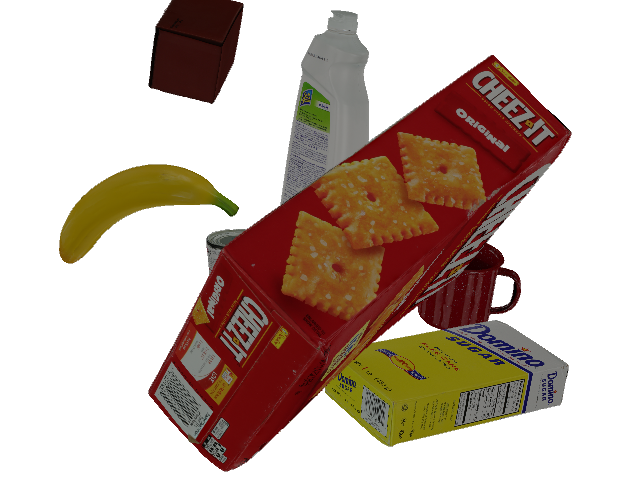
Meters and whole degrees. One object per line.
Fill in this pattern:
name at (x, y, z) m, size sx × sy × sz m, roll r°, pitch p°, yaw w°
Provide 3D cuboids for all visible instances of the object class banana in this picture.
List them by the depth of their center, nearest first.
banana at (-0.170, -0.028, 0.948) m, size 0.198 × 0.069 × 0.037 m, roll -14°, pitch 17°, yaw 29°

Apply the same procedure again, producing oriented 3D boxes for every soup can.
soup can at (-0.099, 0.044, 1.248) m, size 0.068 × 0.102 × 0.068 m, roll 0°, pitch 19°, yaw 0°

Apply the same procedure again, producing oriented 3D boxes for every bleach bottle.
bleach bottle at (0.014, -0.114, 1.133) m, size 0.067 × 0.251 × 0.103 m, roll -10°, pitch 26°, yaw -42°

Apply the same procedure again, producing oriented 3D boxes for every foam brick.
foam brick at (-0.094, -0.149, 0.813) m, size 0.053 × 0.051 × 0.078 m, roll 14°, pitch 35°, yaw 1°

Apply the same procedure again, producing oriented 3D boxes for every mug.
mug at (0.165, 0.052, 1.196) m, size 0.117 × 0.081 × 0.093 m, roll 7°, pitch 24°, yaw 4°

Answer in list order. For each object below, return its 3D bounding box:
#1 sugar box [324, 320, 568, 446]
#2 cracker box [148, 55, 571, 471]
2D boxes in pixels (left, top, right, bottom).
sugar box at (0.102, 0.110, 0.858) m, size 0.175 × 0.048 × 0.093 m, roll -10°, pitch 26°, yaw -30°
cracker box at (0.021, 0.015, 0.573) m, size 0.213 × 0.072 × 0.164 m, roll -36°, pitch -12°, yaw -35°
